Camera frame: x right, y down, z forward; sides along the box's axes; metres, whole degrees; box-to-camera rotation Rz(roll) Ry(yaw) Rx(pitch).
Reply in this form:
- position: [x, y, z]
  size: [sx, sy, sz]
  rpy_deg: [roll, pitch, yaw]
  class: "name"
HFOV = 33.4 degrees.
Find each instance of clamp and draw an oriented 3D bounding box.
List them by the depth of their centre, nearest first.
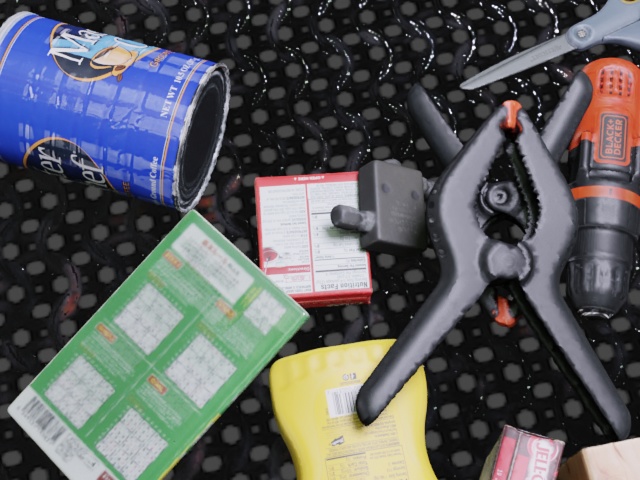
- position: [0.118, 0.022, 0.643]
  size: [0.164, 0.036, 0.210]
  rpy_deg: [12, 78, -6]
  class: "clamp"
- position: [0.108, -0.031, 0.694]
  size: [0.120, 0.039, 0.171]
  rpy_deg: [5, 80, 21]
  class: "clamp"

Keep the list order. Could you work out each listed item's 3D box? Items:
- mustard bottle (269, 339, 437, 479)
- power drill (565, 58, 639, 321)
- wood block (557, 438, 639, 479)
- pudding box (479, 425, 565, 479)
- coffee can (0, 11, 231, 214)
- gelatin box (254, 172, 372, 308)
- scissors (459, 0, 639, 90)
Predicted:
- position: [0.030, 0.160, 0.640]
  size: [0.096, 0.058, 0.191]
  rpy_deg: [-8, 70, -7]
  class: "mustard bottle"
- position: [0.255, -0.027, 0.703]
  size: [0.187, 0.057, 0.184]
  rpy_deg: [7, 72, 3]
  class: "power drill"
- position: [0.207, 0.218, 0.599]
  size: [0.091, 0.090, 0.206]
  rpy_deg: [-11, 70, -3]
  class: "wood block"
- position: [0.105, 0.162, 0.609]
  size: [0.039, 0.113, 0.090]
  rpy_deg: [17, 72, 8]
  class: "pudding box"
- position: [-0.142, -0.085, 0.709]
  size: [0.140, 0.103, 0.102]
  rpy_deg: [16, 71, 7]
  class: "coffee can"
- position: [-0.005, 0.001, 0.714]
  size: [0.073, 0.030, 0.089]
  rpy_deg: [-4, 72, -1]
  class: "gelatin box"
- position: [0.206, -0.136, 0.766]
  size: [0.201, 0.016, 0.096]
  rpy_deg: [-39, 74, -11]
  class: "scissors"
